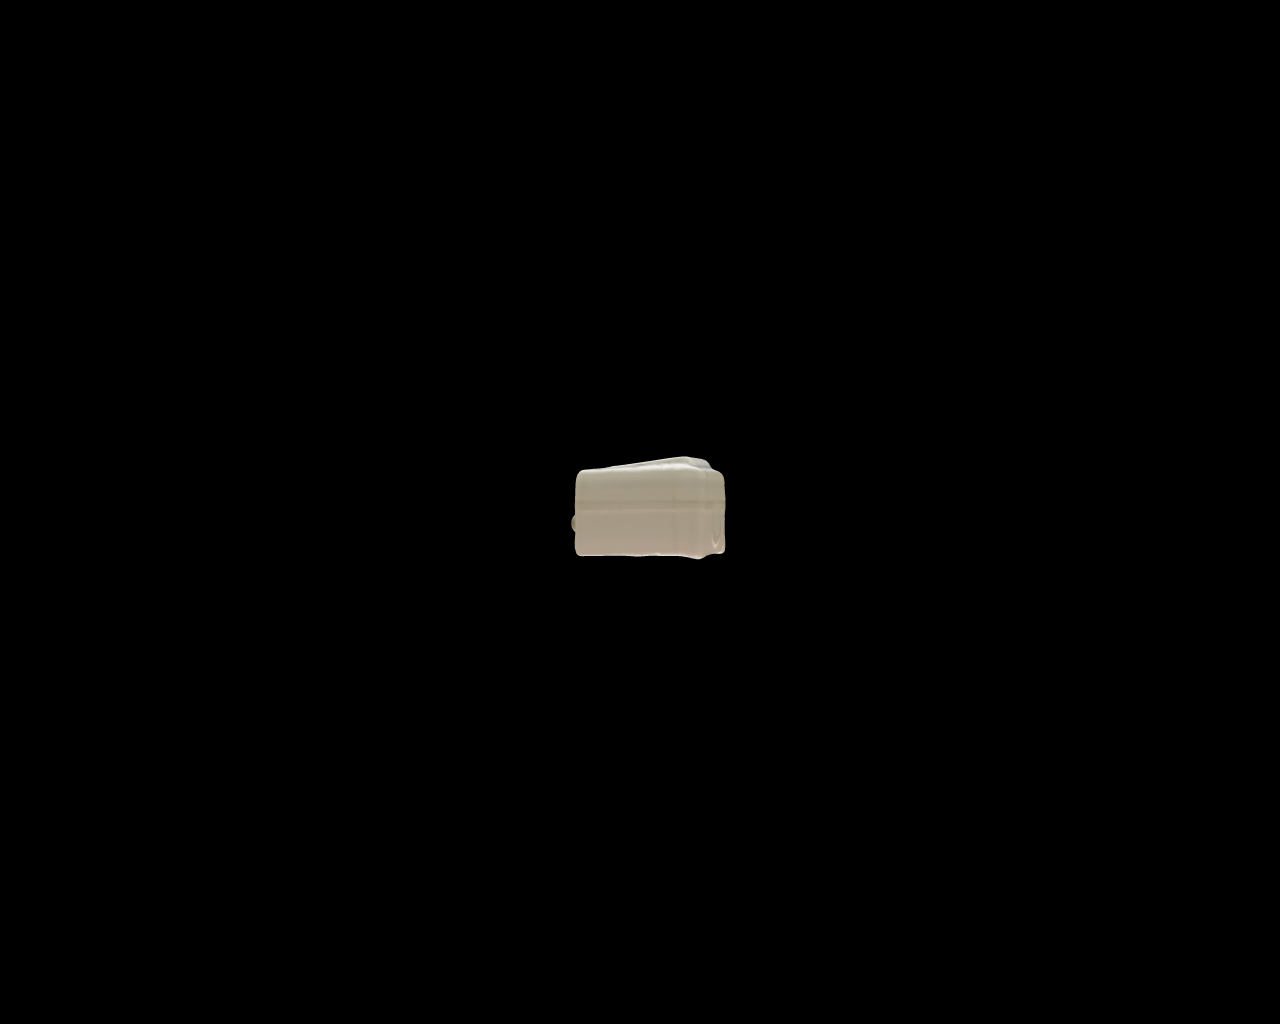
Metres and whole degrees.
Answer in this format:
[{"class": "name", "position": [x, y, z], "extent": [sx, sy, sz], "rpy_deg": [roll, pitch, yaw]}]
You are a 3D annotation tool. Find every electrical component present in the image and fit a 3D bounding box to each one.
[{"class": "electrical component", "position": [0.001, -0.003, 0.650], "extent": [0.096, 0.061, 0.062], "rpy_deg": [0, 0, 17]}]
